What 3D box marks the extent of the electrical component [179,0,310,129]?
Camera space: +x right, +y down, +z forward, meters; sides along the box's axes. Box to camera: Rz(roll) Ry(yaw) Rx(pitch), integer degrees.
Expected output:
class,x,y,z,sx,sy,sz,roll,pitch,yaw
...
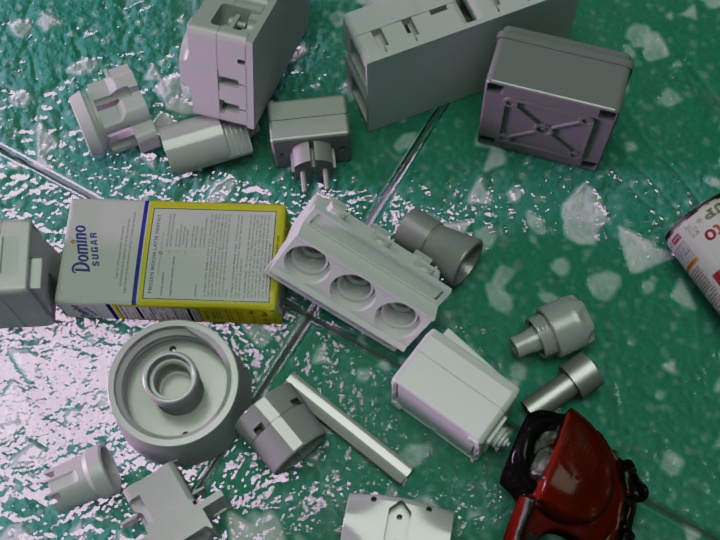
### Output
class,x,y,z,sx,sy,sz,roll,pitch,yaw
electrical component,-0.093,-0.204,0.899,0.062,0.089,0.150,14,50,8

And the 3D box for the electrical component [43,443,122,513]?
class,x,y,z,sx,sy,sz,roll,pitch,yaw
electrical component,-0.207,0.156,0.802,0.046,0.040,0.040,-22,69,-2

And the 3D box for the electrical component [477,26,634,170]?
class,x,y,z,sx,sy,sz,roll,pitch,yaw
electrical component,0.156,-0.138,0.877,0.109,0.108,0.056,15,71,7

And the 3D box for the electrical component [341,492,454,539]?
class,x,y,z,sx,sy,sz,roll,pitch,yaw
electrical component,0.024,0.206,0.773,0.077,0.043,0.079,9,68,5

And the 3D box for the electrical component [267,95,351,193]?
class,x,y,z,sx,sy,sz,roll,pitch,yaw
electrical component,-0.040,-0.099,0.899,0.066,0.047,0.076,-6,68,-1

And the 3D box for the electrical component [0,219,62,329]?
class,x,y,z,sx,sy,sz,roll,pitch,yaw
electrical component,-0.271,0.002,0.836,0.061,0.096,0.061,-3,68,0

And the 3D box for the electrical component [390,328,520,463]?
class,x,y,z,sx,sy,sz,roll,pitch,yaw
electrical component,0.078,0.095,0.807,0.096,0.061,0.061,35,72,14

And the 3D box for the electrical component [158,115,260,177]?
class,x,y,z,sx,sy,sz,roll,pitch,yaw
electrical component,-0.125,-0.111,0.908,0.081,0.043,0.043,-17,68,-6

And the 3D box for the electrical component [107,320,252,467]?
class,x,y,z,sx,sy,sz,roll,pitch,yaw
electrical component,-0.139,0.090,0.816,0.108,0.060,0.108,0,67,1

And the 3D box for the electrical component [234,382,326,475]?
class,x,y,z,sx,sy,sz,roll,pitch,yaw
electrical component,-0.058,0.120,0.806,0.055,0.055,0.047,-37,75,-13

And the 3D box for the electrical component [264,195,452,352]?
class,x,y,z,sx,sy,sz,roll,pitch,yaw
electrical component,0.000,0.000,0.827,0.121,0.078,0.063,32,38,-12

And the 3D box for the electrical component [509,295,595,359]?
class,x,y,z,sx,sy,sz,roll,pitch,yaw
electrical component,0.147,0.049,0.835,0.062,0.043,0.043,-23,69,-6

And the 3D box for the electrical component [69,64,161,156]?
class,x,y,z,sx,sy,sz,roll,pitch,yaw
electrical component,-0.210,-0.130,0.911,0.057,0.058,0.078,-22,69,-11

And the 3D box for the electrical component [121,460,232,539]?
class,x,y,z,sx,sy,sz,roll,pitch,yaw
electrical component,-0.139,0.179,0.789,0.081,0.042,0.063,-30,68,-11

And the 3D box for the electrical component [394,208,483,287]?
class,x,y,z,sx,sy,sz,roll,pitch,yaw
electrical component,0.061,-0.021,0.868,0.065,0.044,0.044,33,72,19

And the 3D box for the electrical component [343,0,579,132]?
class,x,y,z,sx,sy,sz,roll,pitch,yaw
electrical component,0.081,-0.198,0.905,0.186,0.105,0.060,-21,68,-7
